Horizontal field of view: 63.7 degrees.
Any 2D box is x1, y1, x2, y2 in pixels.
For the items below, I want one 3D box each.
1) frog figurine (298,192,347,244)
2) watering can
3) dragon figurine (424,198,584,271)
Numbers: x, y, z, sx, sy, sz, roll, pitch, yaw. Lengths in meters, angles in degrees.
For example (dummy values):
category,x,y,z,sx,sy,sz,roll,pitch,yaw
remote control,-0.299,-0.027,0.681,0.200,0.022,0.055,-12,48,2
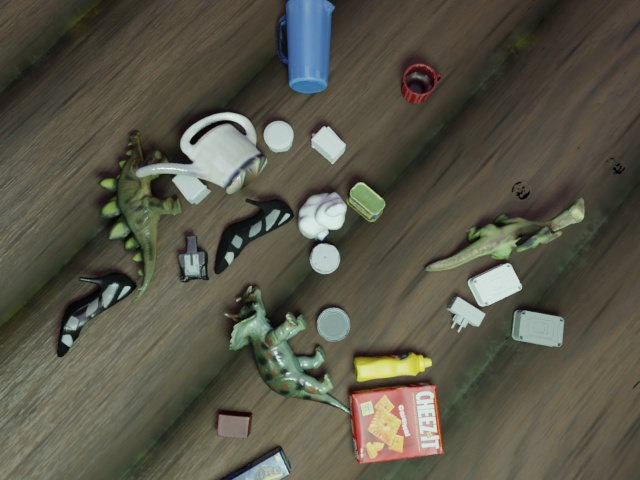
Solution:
category,x,y,z,sx,sy,sz,roll,pitch,yaw
frog figurine,0.004,-0.067,1.330,0.138,0.158,0.123,-38,82,-6
watering can,-0.285,-0.207,1.356,0.225,0.102,0.353,42,59,6
dragon figurine,0.475,-0.002,1.287,0.411,0.241,0.122,-25,87,-7
